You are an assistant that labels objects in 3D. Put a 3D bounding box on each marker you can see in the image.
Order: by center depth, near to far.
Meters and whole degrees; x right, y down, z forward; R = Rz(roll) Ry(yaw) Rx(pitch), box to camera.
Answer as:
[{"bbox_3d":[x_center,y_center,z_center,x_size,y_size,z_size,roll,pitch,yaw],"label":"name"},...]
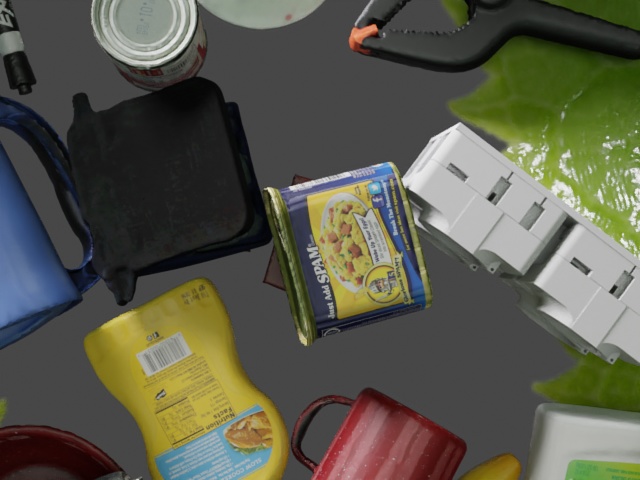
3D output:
[{"bbox_3d":[-0.220,-0.158,0.732,0.020,0.020,0.121,-17,91,-3],"label":"marker"}]

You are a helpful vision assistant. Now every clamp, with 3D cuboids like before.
[{"bbox_3d":[0.124,-0.166,0.742,0.210,0.036,0.164,-28,87,-5],"label":"clamp"}]

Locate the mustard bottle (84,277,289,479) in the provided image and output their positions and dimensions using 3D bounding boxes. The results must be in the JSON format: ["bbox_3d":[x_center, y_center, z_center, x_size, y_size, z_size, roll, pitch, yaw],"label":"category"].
[{"bbox_3d":[-0.075,0.128,0.721,0.096,0.058,0.191,-27,91,-3],"label":"mustard bottle"}]

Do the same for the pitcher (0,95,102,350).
[{"bbox_3d":[-0.250,-0.042,0.686,0.145,0.149,0.243,-24,88,12],"label":"pitcher"}]

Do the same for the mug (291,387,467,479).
[{"bbox_3d":[0.036,0.147,0.718,0.117,0.093,0.081,27,83,22],"label":"mug"}]

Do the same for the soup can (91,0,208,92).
[{"bbox_3d":[-0.109,-0.137,0.697,0.068,0.102,0.068,0,90,-4],"label":"soup can"}]

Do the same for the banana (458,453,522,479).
[{"bbox_3d":[0.084,0.239,0.744,0.069,0.037,0.198,15,91,-23],"label":"banana"}]

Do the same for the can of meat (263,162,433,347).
[{"bbox_3d":[0.017,0.007,0.674,0.084,0.057,0.102,-15,92,-8],"label":"can of meat"}]

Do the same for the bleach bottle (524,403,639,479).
[{"bbox_3d":[0.182,0.244,0.735,0.102,0.068,0.251,7,92,-2],"label":"bleach bottle"}]

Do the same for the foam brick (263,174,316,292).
[{"bbox_3d":[-0.005,0.001,0.728,0.051,0.053,0.078,17,88,-3],"label":"foam brick"}]

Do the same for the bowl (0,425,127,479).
[{"bbox_3d":[-0.192,0.200,0.715,0.162,0.055,0.162,0,90,-3],"label":"bowl"}]
